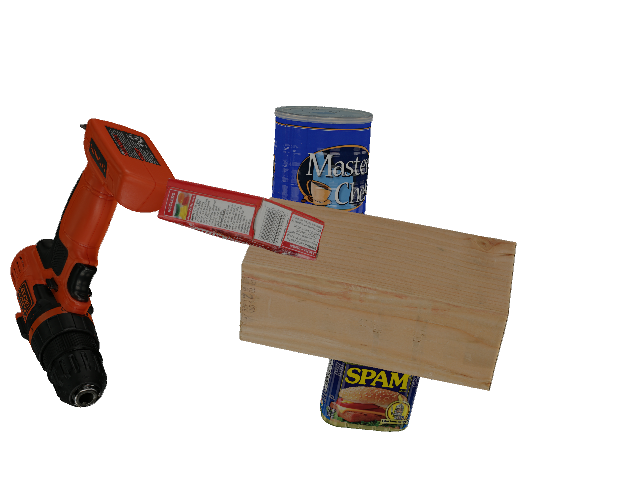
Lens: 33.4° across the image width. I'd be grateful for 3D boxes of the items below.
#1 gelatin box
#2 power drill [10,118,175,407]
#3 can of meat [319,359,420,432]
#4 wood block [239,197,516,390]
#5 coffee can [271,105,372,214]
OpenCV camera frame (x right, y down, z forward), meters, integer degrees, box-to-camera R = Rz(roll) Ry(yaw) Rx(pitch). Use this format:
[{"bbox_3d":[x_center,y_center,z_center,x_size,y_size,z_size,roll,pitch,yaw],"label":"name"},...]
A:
[{"bbox_3d":[-0.049,-0.012,0.690,0.073,0.030,0.089,13,-3,28],"label":"gelatin box"},{"bbox_3d":[-0.181,0.013,0.841,0.057,0.188,0.185,16,25,-39],"label":"power drill"},{"bbox_3d":[0.054,0.155,1.145,0.102,0.084,0.057,8,21,-9],"label":"can of meat"},{"bbox_3d":[0.046,0.042,0.866,0.206,0.090,0.090,11,40,7],"label":"wood block"},{"bbox_3d":[0.000,-0.067,1.128,0.103,0.140,0.103,3,13,-1],"label":"coffee can"}]
